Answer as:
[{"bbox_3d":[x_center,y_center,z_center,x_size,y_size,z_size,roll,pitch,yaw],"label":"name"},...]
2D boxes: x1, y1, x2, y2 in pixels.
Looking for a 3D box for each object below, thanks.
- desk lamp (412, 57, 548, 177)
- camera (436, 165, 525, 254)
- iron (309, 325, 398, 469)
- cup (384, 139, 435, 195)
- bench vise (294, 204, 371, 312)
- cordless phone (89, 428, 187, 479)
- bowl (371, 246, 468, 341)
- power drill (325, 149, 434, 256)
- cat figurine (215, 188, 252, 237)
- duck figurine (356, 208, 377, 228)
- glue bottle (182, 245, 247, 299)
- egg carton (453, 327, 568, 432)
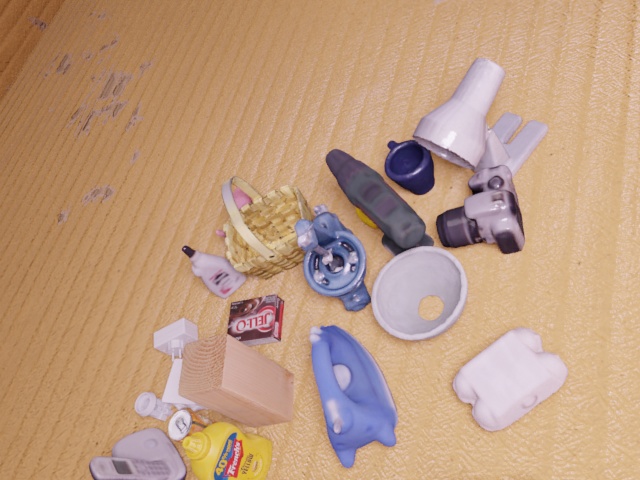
[{"bbox_3d":[0.275,-0.194,0.993,0.117,0.214,0.203,33,82,42],"label":"desk lamp"},{"bbox_3d":[0.268,-0.049,0.979,0.136,0.101,0.143,-14,54,25],"label":"camera"},{"bbox_3d":[0.027,0.222,0.931,0.118,0.142,0.257,-32,49,12],"label":"iron"},{"bbox_3d":[0.175,-0.137,1.102,0.091,0.095,0.117,-39,48,5],"label":"cup"},{"bbox_3d":[0.000,0.012,1.033,0.121,0.220,0.206,-41,47,3],"label":"bench vise"},{"bbox_3d":[-0.342,0.394,1.028,0.147,0.186,0.094,33,82,42],"label":"cordless phone"},{"bbox_3d":[0.175,0.099,0.961,0.167,0.075,0.167,-16,53,24],"label":"bowl"},{"bbox_3d":[0.113,-0.047,1.005,0.075,0.209,0.228,-44,47,1],"label":"power drill"},{"bbox_3d":[-0.183,-0.052,1.264,0.067,0.118,0.128,23,75,41],"label":"cat figurine"},{"bbox_3d":[0.094,-0.084,1.125,0.077,0.086,0.104,-27,50,16],"label":"duck figurine"},{"bbox_3d":[-0.227,0.057,1.182,0.078,0.174,0.037,-44,47,1],"label":"glue bottle"},{"bbox_3d":[0.274,0.202,0.832,0.150,0.070,0.107,-40,47,4],"label":"egg carton"}]
